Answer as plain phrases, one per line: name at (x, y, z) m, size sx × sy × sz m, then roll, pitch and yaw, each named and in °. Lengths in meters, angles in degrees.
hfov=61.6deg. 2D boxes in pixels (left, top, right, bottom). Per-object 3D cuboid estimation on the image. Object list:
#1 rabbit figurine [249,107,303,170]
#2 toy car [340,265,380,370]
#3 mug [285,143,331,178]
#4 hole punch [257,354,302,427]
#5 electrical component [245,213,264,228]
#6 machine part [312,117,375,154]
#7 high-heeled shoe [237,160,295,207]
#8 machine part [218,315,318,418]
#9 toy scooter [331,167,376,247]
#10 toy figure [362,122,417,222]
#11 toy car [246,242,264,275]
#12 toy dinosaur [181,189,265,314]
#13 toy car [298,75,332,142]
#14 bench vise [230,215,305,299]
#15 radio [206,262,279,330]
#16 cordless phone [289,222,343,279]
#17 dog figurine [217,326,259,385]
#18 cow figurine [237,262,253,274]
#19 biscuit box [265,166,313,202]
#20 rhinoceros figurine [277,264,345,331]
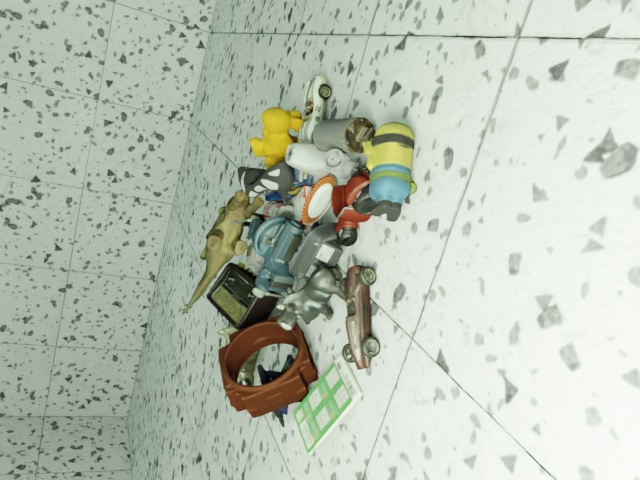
rabbit figurine at (-0.103, -0.282, 1.431) m, size 0.122 × 0.162 × 0.173 m, roll 58°, pitch 166°, yaw 32°
toy car at (0.072, 0.146, 1.037) m, size 0.089 × 0.053 × 0.202 m, roll -31°, pitch 53°, yaw 55°
mug at (-0.032, -0.202, 1.308) m, size 0.110 × 0.107 × 0.080 m, roll 29°, pitch 106°, yaw 61°
hole punch at (-0.085, 0.349, 1.274) m, size 0.142 × 0.092 × 0.115 m, roll -122°, pitch 13°, yaw -49°
electrical component at (-0.179, -0.055, 1.604) m, size 0.119 × 0.075 × 0.047 m, roll -172°, pitch 91°, yaw -69°
machine part at (0.049, -0.228, 1.181) m, size 0.243 × 0.079 × 0.079 m, roll 25°, pitch 104°, yaw 63°
high-heeled shoe at (-0.154, -0.179, 1.396) m, size 0.249 × 0.086 × 0.145 m, roll 33°, pitch 145°, yaw 35°
machine part at (-0.120, 0.278, 1.209) m, size 0.202 × 0.201 × 0.087 m, roll -115°, pitch 5°, yaw -52°
toy scooter at (0.070, -0.086, 1.098) m, size 0.183 × 0.075 × 0.135 m, roll 120°, pitch 149°, yaw -46°
toy figure at (0.132, -0.127, 0.973) m, size 0.089 × 0.082 × 0.180 m, roll -19°, pitch 56°, yaw 41°
toy car at (-0.149, 0.042, 1.477) m, size 0.109 × 0.103 × 0.161 m, roll -10°, pitch 75°, yaw 63°
toy dinosaur at (-0.276, 0.004, 1.542) m, size 0.471 × 0.105 × 0.199 m, roll -62°, pitch 16°, yaw -12°
toy car at (-0.017, -0.318, 1.375) m, size 0.074 × 0.056 × 0.201 m, roll 4°, pitch 85°, yaw 65°
bench vise at (-0.130, 0.022, 1.366) m, size 0.241 × 0.129 × 0.223 m, roll 46°, pitch 126°, yaw 45°
radio at (-0.215, 0.157, 1.481) m, size 0.230 × 0.073 × 0.131 m, roll 29°, pitch 86°, yaw 52°
cordless phone at (-0.003, -0.004, 1.229) m, size 0.184 × 0.089 × 0.146 m, roll -82°, pitch 17°, yaw -53°
dog figurine at (-0.205, 0.334, 1.523) m, size 0.172 × 0.121 × 0.190 m, roll -35°, pitch 65°, yaw 61°
cow figurine at (-0.226, 0.157, 1.636) m, size 0.167 × 0.068 × 0.098 m, roll -102°, pitch 27°, yaw -44°
biscuit box at (-0.086, -0.153, 1.459) m, size 0.203 × 0.059 × 0.063 m, roll -23°, pitch 61°, yaw 61°
rhinoceros figurine at (-0.023, 0.133, 1.168) m, size 0.190 × 0.112 × 0.073 m, roll -49°, pitch 40°, yaw 33°
